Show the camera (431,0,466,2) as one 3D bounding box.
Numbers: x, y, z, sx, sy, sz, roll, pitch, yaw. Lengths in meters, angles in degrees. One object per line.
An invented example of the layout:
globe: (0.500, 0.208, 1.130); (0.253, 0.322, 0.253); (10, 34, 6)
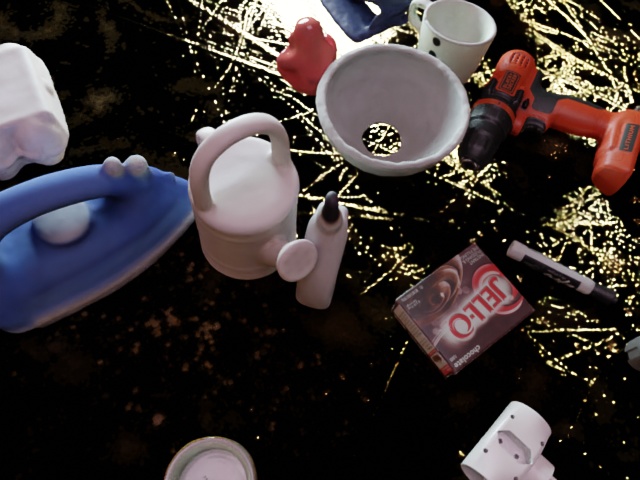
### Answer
camera: (0.147, -0.381, 0.746); (0.143, 0.101, 0.137); (-4, 66, -7)

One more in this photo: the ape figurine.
ape figurine: (-0.013, -0.219, 0.663); (0.078, 0.092, 0.076); (-12, 67, -10)

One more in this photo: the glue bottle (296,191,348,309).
glue bottle: (0.005, 0.002, 0.518); (0.037, 0.173, 0.078); (13, 65, 2)

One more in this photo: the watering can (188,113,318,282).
watering can: (-0.062, -0.039, 0.519); (0.172, 0.194, 0.101); (33, 67, 10)

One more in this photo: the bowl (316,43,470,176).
bowl: (0.076, -0.133, 0.641); (0.167, 0.075, 0.167); (2, 65, -4)

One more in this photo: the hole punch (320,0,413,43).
hole punch: (0.061, -0.323, 0.718); (0.101, 0.091, 0.108); (-28, 71, -16)

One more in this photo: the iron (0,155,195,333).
iron: (-0.229, -0.021, 0.526); (0.259, 0.141, 0.118); (-29, 71, -16)

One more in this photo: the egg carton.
egg carton: (-0.333, -0.138, 0.611); (0.107, 0.069, 0.150); (-24, 69, -15)
